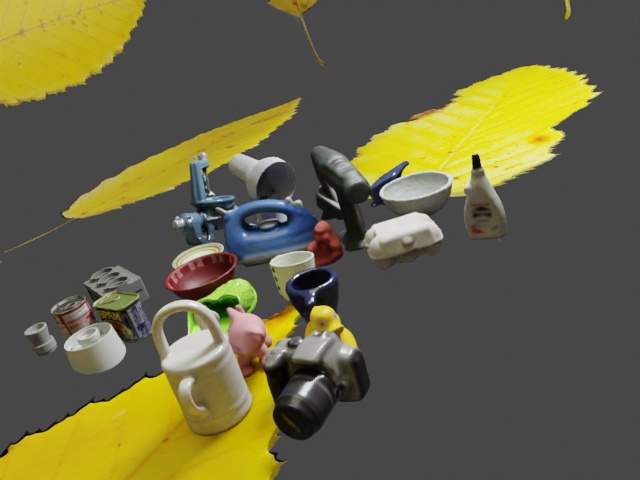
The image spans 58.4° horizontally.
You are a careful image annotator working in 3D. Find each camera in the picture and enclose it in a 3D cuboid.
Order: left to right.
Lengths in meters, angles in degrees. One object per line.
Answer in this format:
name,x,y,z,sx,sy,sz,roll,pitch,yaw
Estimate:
camera,-0.023,0.194,0.781,0.142,0.101,0.137,-2,27,30

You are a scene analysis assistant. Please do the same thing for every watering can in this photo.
watering can,-0.176,0.168,0.822,0.101,0.194,0.172,-22,24,-13

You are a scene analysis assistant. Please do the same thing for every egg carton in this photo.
egg carton,0.163,0.001,1.135,0.150,0.069,0.107,-17,23,-2

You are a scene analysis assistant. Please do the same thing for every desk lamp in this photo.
desk lamp,-0.142,-0.106,1.397,0.118,0.214,0.202,-31,27,-31

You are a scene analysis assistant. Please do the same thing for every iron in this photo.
iron,-0.109,-0.035,1.307,0.258,0.142,0.118,-13,23,8

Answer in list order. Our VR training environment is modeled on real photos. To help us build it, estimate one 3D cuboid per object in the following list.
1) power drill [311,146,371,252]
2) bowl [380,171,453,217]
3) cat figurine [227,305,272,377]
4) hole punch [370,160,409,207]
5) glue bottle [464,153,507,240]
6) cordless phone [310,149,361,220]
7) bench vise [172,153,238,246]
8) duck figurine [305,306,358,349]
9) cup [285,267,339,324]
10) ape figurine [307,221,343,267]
power drill,0.051,-0.090,1.239,0.076,0.209,0.229,-22,24,-14
bowl,0.225,-0.094,1.303,0.167,0.075,0.167,-14,23,6
cat figurine,-0.118,0.150,0.922,0.067,0.118,0.127,-19,23,-6
hole punch,0.172,-0.141,1.426,0.100,0.091,0.109,-1,27,32
glue bottle,0.308,-0.084,1.097,0.078,0.173,0.037,-5,26,25
cordless phone,0.037,-0.154,1.425,0.094,0.185,0.148,-5,25,25
bench vise,-0.302,-0.105,1.494,0.121,0.220,0.207,-7,25,21
duck figurine,0.009,0.141,0.898,0.078,0.086,0.104,-28,25,-25
cup,-0.004,0.111,0.963,0.091,0.095,0.117,-14,23,6
ape figurine,0.011,0.004,1.201,0.077,0.092,0.076,6,32,43
